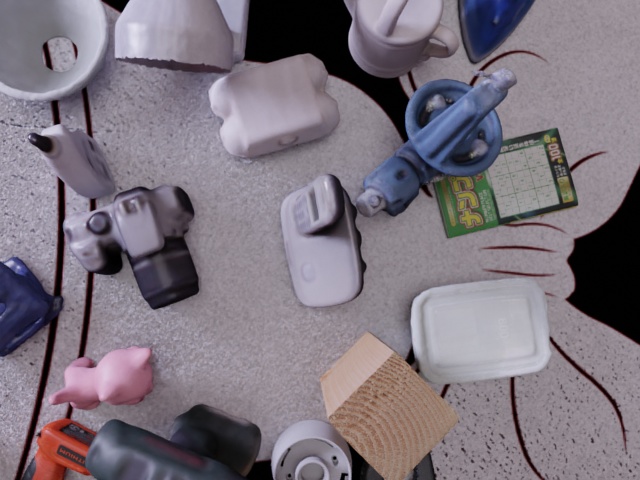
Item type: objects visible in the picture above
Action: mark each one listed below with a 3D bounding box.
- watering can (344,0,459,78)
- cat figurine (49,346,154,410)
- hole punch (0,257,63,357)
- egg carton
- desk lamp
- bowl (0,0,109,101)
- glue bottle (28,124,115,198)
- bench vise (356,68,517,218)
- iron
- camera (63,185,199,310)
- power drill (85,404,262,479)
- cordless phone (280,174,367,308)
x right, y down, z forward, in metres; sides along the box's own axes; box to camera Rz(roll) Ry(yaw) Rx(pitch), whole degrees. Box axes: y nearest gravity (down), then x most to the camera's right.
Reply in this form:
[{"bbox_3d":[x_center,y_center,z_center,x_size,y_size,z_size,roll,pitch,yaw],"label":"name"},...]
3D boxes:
[{"bbox_3d":[0.083,-0.270,0.660,0.173,0.194,0.101,10,86,-2],"label":"watering can"},{"bbox_3d":[-0.242,0.162,0.654,0.128,0.117,0.067,-16,87,-3],"label":"cat figurine"},{"bbox_3d":[-0.378,0.080,0.666,0.109,0.091,0.101,-41,88,-4],"label":"hole punch"},{"bbox_3d":[-0.055,-0.164,0.709,0.150,0.069,0.107,-19,87,-4],"label":"egg carton"},{"bbox_3d":[-0.146,-0.263,0.639,0.118,0.213,0.203,5,86,-2],"label":"desk lamp"},{"bbox_3d":[-0.331,-0.243,0.699,0.167,0.074,0.167,0,86,-3],"label":"bowl"},{"bbox_3d":[-0.282,-0.095,0.642,0.037,0.173,0.078,-21,87,-4],"label":"glue bottle"},{"bbox_3d":[0.137,-0.099,0.638,0.121,0.219,0.207,30,85,0],"label":"bench vise"},{"bbox_3d":[0.245,-0.361,0.700,0.118,0.141,0.258,17,85,-1],"label":"iron"},{"bbox_3d":[-0.210,0.016,0.674,0.143,0.100,0.137,-21,87,-4],"label":"camera"},{"bbox_3d":[-0.118,0.245,0.608,0.229,0.208,0.076,21,85,-1],"label":"power drill"},{"bbox_3d":[0.006,0.002,0.642,0.094,0.185,0.148,-13,87,-3],"label":"cordless phone"}]
